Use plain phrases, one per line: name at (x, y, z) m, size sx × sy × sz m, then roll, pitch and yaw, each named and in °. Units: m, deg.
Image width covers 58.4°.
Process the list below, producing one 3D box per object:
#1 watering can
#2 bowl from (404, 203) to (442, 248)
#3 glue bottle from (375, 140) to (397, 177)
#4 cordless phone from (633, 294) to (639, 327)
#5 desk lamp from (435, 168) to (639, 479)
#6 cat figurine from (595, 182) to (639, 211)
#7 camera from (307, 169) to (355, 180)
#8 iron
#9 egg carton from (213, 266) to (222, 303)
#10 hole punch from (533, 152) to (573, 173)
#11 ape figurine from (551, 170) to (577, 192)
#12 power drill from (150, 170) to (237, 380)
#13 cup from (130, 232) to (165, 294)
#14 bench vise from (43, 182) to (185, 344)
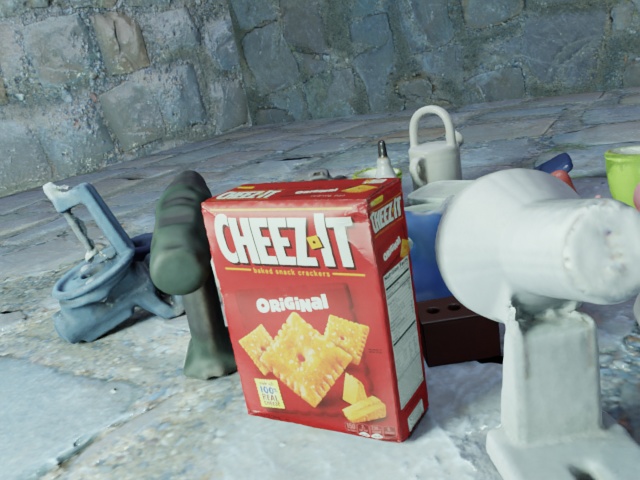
watering can at (0.228, -0.170, 1.134) m, size 0.100 × 0.194 × 0.173 m, roll -3°, pitch 18°, yaw 20°
bowl at (0.149, 0.004, 0.827) m, size 0.167 × 0.075 × 0.167 m, roll -9°, pitch 17°, yaw 3°
glue bottle at (0.112, -0.078, 0.942) m, size 0.037 × 0.173 × 0.078 m, roll -12°, pitch 17°, yaw -6°
cordless phone at (0.339, 0.015, 0.502) m, size 0.094 × 0.185 × 0.147 m, roll -7°, pitch 18°, yaw 9°
desk lamp at (0.165, 0.062, 0.398) m, size 0.118 × 0.214 × 0.203 m, roll -11°, pitch 17°, yaw -2°
cat figurine at (0.421, -0.042, 0.750) m, size 0.127 × 0.118 × 0.067 m, roll -7°, pitch 18°, yaw 10°
camera at (0.022, -0.103, 1.192) m, size 0.143 × 0.101 × 0.137 m, roll -8°, pitch 17°, yaw 5°
iron at (0.053, 0.034, 0.671) m, size 0.258 × 0.141 × 0.118 m, roll -10°, pitch 17°, yaw 0°
egg carton at (-0.125, 0.041, 0.870) m, size 0.151 × 0.069 × 0.107 m, roll -18°, pitch 19°, yaw -25°
hole punch at (0.388, -0.099, 0.996) m, size 0.101 × 0.091 × 0.109 m, roll -4°, pitch 18°, yaw 18°
ape figurine at (0.371, -0.064, 0.891) m, size 0.076 × 0.092 × 0.078 m, roll -6°, pitch 18°, yaw 13°
power drill at (-0.139, 0.038, 0.650) m, size 0.075 × 0.208 × 0.229 m, roll -11°, pitch 17°, yaw -5°
cup at (-0.259, 0.039, 0.906) m, size 0.091 × 0.095 × 0.118 m, roll -7°, pitch 18°, yaw 9°
bench vise at (-0.280, 0.013, 0.789) m, size 0.121 × 0.220 × 0.208 m, roll 8°, pitch 25°, yaw 45°
